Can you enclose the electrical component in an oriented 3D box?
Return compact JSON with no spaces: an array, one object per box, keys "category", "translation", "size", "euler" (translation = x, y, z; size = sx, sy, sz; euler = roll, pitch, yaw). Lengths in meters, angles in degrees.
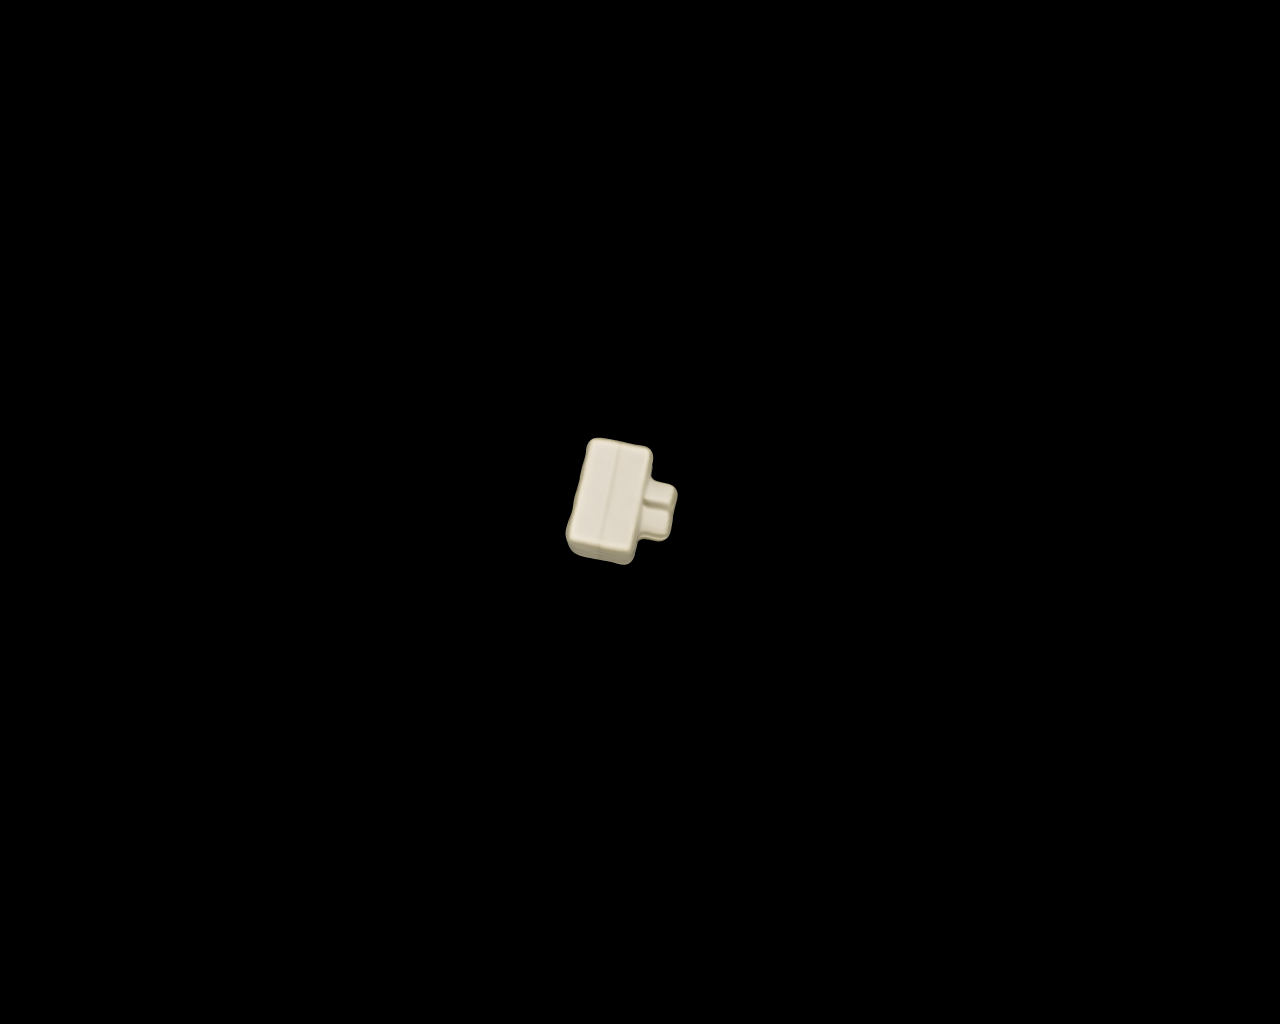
[{"category":"electrical component","translation":[0.001,-0.003,0.650],"size":[0.077,0.066,0.047],"euler":[11,-11,2]}]
